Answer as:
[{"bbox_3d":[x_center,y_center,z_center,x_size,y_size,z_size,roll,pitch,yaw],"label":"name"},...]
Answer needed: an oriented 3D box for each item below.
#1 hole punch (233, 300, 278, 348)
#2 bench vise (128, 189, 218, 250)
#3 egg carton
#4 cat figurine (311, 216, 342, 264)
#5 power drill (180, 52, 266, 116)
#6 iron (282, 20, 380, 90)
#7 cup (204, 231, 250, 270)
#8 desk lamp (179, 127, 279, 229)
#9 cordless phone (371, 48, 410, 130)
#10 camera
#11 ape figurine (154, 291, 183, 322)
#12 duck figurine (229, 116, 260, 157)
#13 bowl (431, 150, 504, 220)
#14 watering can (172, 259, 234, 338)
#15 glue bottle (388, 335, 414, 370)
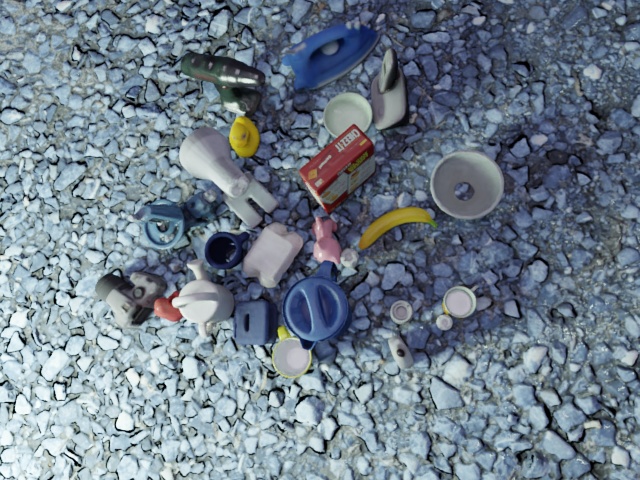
[{"bbox_3d":[-0.156,0.197,1.342,0.101,0.091,0.109,-1,79,8],"label":"hole punch"},{"bbox_3d":[-0.353,-0.069,1.353,0.121,0.220,0.207,40,87,13],"label":"bench vise"},{"bbox_3d":[-0.115,0.035,1.378,0.107,0.069,0.150,31,85,12],"label":"egg carton"},{"bbox_3d":[0.012,0.005,1.341,0.067,0.118,0.128,-15,78,5],"label":"cat figurine"},{"bbox_3d":[-0.216,-0.384,1.399,0.229,0.208,0.076,19,82,11],"label":"power drill"},{"bbox_3d":[0.029,-0.484,1.419,0.258,0.141,0.118,-27,77,2],"label":"iron"},{"bbox_3d":[-0.211,0.023,1.380,0.118,0.095,0.091,-36,77,0],"label":"cup"},{"bbox_3d":[-0.213,-0.148,1.352,0.118,0.214,0.203,-45,77,-2],"label":"desk lamp"},{"bbox_3d":[0.165,-0.354,1.353,0.094,0.185,0.147,-8,78,7],"label":"cordless phone"},{"bbox_3d":[-0.473,0.127,1.394,0.136,0.101,0.143,34,86,13],"label":"camera"},{"bbox_3d":[-0.367,0.160,1.377,0.078,0.092,0.076,-21,77,4],"label":"ape figurine"},{"bbox_3d":[-0.197,-0.268,1.438,0.077,0.086,0.104,-8,78,7],"label":"duck figurine"},{"bbox_3d":[0.341,-0.122,1.341,0.167,0.075,0.167,-1,79,8],"label":"bowl"},{"bbox_3d":[-0.276,0.134,1.317,0.101,0.194,0.173,-30,77,2],"label":"watering can"},{"bbox_3d":[0.175,0.244,1.245,0.037,0.173,0.078,-29,77,2],"label":"glue bottle"}]
